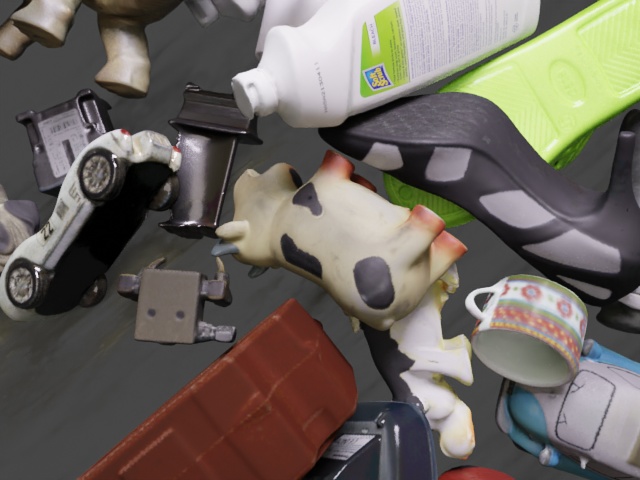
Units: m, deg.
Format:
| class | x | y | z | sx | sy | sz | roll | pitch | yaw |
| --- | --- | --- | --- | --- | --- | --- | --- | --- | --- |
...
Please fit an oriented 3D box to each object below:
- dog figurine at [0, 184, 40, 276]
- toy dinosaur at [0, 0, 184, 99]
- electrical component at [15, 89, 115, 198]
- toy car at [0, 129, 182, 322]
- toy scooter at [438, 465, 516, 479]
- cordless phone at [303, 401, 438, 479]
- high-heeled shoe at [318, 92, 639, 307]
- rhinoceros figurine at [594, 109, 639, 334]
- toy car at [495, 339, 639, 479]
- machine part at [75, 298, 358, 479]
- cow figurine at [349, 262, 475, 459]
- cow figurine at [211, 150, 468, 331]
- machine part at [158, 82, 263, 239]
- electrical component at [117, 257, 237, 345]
| class | x | y | z | sx | sy | sz | roll | pitch | yaw |
| --- | --- | --- | --- | --- | --- | --- | --- | --- | --- |
| dog figurine | -0.310 | -0.073 | 0.470 | 0.190 | 0.121 | 0.172 | 30 | 91 | -10 |
| toy dinosaur | -0.163 | -0.227 | 0.433 | 0.472 | 0.105 | 0.198 | 20 | 84 | 20 |
| electrical component | -0.211 | -0.064 | 0.480 | 0.075 | 0.047 | 0.119 | -17 | 84 | 2 |
| toy car | -0.189 | -0.009 | 0.442 | 0.056 | 0.073 | 0.201 | 47 | 106 | 23 |
| toy scooter | 0.170 | 0.238 | 0.398 | 0.184 | 0.135 | 0.075 | 23 | 89 | 5 |
| cordless phone | 0.056 | 0.217 | 0.404 | 0.089 | 0.146 | 0.184 | -35 | 93 | -34 |
| high-heeled shoe | 0.120 | -0.027 | 0.412 | 0.249 | 0.086 | 0.145 | 11 | 131 | 24 |
| rhinoceros figurine | 0.274 | -0.017 | 0.440 | 0.112 | 0.073 | 0.190 | 11 | 86 | 2 |
| toy car | 0.229 | 0.144 | 0.418 | 0.162 | 0.103 | 0.109 | 24 | 89 | 6 |
| machine part | -0.071 | 0.137 | 0.382 | 0.201 | 0.201 | 0.087 | -40 | 89 | -1 |
| cow figurine | 0.076 | 0.096 | 0.444 | 0.098 | 0.068 | 0.167 | -8 | 82 | 10 |
| cow figurine | -0.001 | -0.001 | 0.427 | 0.195 | 0.085 | 0.127 | 36 | 88 | 35 |
| machine part | -0.100 | -0.068 | 0.480 | 0.084 | 0.039 | 0.138 | 14 | 85 | -2 |
| electrical component | -0.122 | 0.051 | 0.468 | 0.102 | 0.045 | 0.078 | -3 | 83 | 2 |
